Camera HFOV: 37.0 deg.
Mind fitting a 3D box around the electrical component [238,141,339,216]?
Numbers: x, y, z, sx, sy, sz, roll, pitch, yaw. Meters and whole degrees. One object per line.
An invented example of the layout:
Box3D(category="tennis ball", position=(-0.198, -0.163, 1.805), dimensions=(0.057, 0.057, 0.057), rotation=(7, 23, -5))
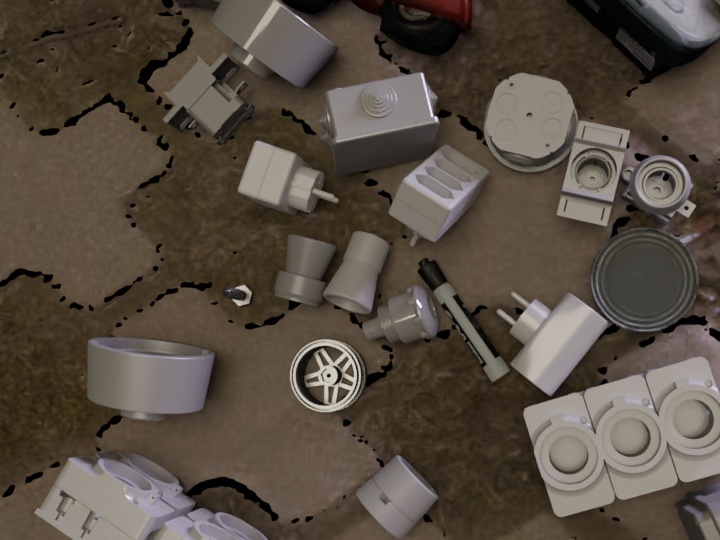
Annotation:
Box3D(category="electrical component", position=(-0.056, -0.073, 0.933), dimensions=(0.077, 0.066, 0.047), rotation=(19, 88, 11))

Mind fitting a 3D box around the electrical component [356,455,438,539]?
Box3D(category="electrical component", position=(0.032, 0.189, 0.899), dimensions=(0.047, 0.055, 0.055), rotation=(-45, 79, 0))

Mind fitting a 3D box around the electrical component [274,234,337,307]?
Box3D(category="electrical component", position=(-0.048, 0.001, 0.936), dimensions=(0.045, 0.045, 0.055), rotation=(14, 88, 11))

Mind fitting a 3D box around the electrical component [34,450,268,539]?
Box3D(category="electrical component", position=(-0.161, 0.222, 0.905), dimensions=(0.186, 0.105, 0.060), rotation=(30, 91, 12))

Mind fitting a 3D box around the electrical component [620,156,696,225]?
Box3D(category="electrical component", position=(0.245, -0.067, 0.882), dimensions=(0.066, 0.055, 0.048), rotation=(34, 91, 12))

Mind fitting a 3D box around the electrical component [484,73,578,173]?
Box3D(category="electrical component", position=(0.144, -0.125, 0.909), dimensions=(0.080, 0.051, 0.080), rotation=(-1, 85, 11))

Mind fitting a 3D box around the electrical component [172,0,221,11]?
Box3D(category="electrical component", position=(-0.131, -0.299, 0.969), dimensions=(0.063, 0.079, 0.121), rotation=(15, 88, -11))

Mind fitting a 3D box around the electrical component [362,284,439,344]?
Box3D(category="electrical component", position=(0.033, 0.043, 0.918), dimensions=(0.062, 0.048, 0.048), rotation=(-20, 81, 15))

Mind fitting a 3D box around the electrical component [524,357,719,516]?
Box3D(category="electrical component", position=(0.216, 0.133, 0.866), dimensions=(0.150, 0.062, 0.089), rotation=(-18, 82, 8))

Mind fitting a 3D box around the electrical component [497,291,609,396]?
Box3D(category="electrical component", position=(0.151, 0.050, 0.894), dimensions=(0.079, 0.044, 0.077), rotation=(39, 92, 12))

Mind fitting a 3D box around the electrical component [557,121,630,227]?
Box3D(category="electrical component", position=(0.192, -0.078, 0.889), dimensions=(0.042, 0.064, 0.081), rotation=(14, 88, 11))

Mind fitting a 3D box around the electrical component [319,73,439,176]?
Box3D(category="electrical component", position=(0.016, -0.123, 0.908), dimensions=(0.100, 0.099, 0.048), rotation=(-12, 78, -2))

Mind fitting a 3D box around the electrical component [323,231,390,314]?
Box3D(category="electrical component", position=(0.000, 0.000, 0.926), dimensions=(0.044, 0.044, 0.065), rotation=(18, 75, 12))

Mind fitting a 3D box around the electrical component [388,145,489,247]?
Box3D(category="electrical component", position=(0.061, -0.052, 0.911), dimensions=(0.047, 0.083, 0.075), rotation=(33, 129, 12))

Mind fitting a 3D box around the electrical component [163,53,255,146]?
Box3D(category="electrical component", position=(-0.134, -0.151, 0.968), dimensions=(0.064, 0.042, 0.081), rotation=(44, 94, 10))

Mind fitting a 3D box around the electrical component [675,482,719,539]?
Box3D(category="electrical component", position=(0.288, 0.205, 0.820), dimensions=(0.057, 0.113, 0.078), rotation=(-23, 81, 5))

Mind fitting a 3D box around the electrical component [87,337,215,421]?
Box3D(category="electrical component", position=(-0.182, 0.096, 0.923), dimensions=(0.108, 0.108, 0.060), rotation=(8, 93, 11))

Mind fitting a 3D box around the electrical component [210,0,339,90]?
Box3D(category="electrical component", position=(-0.079, -0.200, 0.932), dimensions=(0.108, 0.108, 0.060), rotation=(39, 98, 11))
